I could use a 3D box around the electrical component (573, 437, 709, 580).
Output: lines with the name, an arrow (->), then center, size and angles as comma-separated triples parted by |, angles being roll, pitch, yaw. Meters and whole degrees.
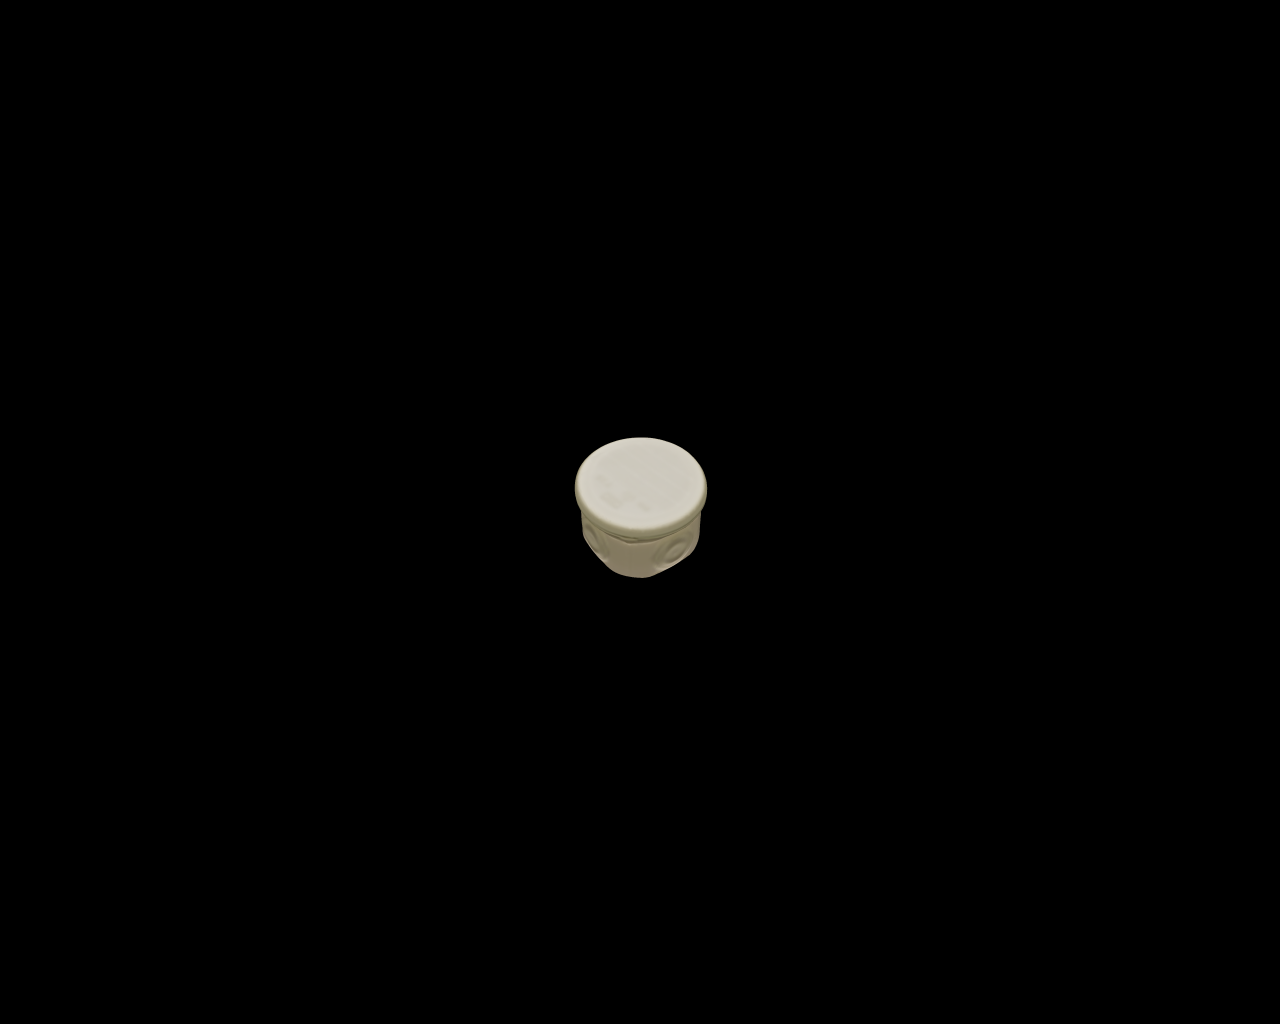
electrical component -> 0.001, -0.003, 0.650 | 0.080, 0.080, 0.050 | 0, -42, 0
